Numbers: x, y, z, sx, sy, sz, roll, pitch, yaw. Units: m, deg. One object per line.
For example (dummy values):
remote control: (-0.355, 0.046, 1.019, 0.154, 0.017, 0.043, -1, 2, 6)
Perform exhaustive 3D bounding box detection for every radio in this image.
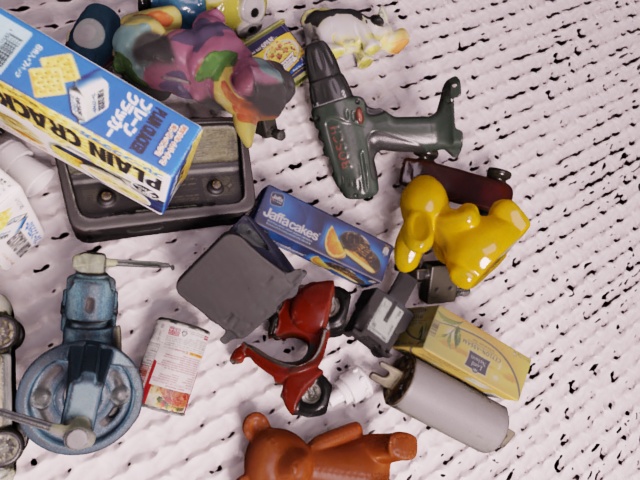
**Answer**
radio: (-0.202, -0.076, 0.675, 0.230, 0.073, 0.131, -9, 81, -20)

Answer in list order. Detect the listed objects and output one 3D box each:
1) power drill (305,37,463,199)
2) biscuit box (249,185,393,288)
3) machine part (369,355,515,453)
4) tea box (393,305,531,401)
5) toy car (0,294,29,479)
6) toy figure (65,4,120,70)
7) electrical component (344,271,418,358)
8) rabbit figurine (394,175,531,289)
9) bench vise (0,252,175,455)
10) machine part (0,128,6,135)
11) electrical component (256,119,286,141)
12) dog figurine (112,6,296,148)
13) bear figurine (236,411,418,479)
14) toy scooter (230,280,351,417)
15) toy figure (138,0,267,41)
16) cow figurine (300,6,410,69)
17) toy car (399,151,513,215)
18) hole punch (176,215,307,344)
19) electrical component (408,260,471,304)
power drill: (0.093, -0.179, 0.759, 0.207, 0.086, 0.231, -9, 102, -2)
biscuit box: (-0.002, -0.002, 0.746, 0.202, 0.059, 0.063, 25, 71, -15)
machine part: (0.178, 0.231, 0.758, 0.243, 0.079, 0.079, 30, 70, -12)
tea box: (0.201, 0.162, 0.771, 0.169, 0.098, 0.068, 32, 71, -14)
toy car: (-0.345, 0.158, 0.572, 0.056, 0.073, 0.201, -3, 80, -25)
toy figure: (-0.298, -0.223, 0.681, 0.064, 0.057, 0.154, 7, 75, 20)
electrical component: (0.091, 0.100, 0.767, 0.075, 0.048, 0.119, 34, 69, -13)
rabbit figurine: (0.174, -0.014, 0.759, 0.162, 0.121, 0.173, -34, 72, -20)
bench vise: (-0.234, 0.126, 0.544, 0.129, 0.241, 0.223, 17, 89, -21)
machine part: (-0.416, -0.183, 0.635, 0.084, 0.039, 0.139, -45, 98, -18)
electrical component: (-0.081, -0.172, 0.749, 0.021, 0.094, 0.063, -29, 128, -26)
dog figurine: (-0.139, -0.196, 0.647, 0.191, 0.108, 0.219, -11, 42, -24)
bear figurine: (0.003, 0.277, 0.656, 0.196, 0.132, 0.120, 19, 69, -23)
toy scooter: (-0.038, 0.128, 0.697, 0.135, 0.075, 0.184, 13, 63, 5)
toy figure: (-0.160, -0.328, 0.742, 0.180, 0.082, 0.089, -8, 84, -20)
cow figurine: (0.055, -0.320, 0.833, 0.167, 0.068, 0.098, -18, 80, -24)
toy car: (0.215, -0.086, 0.851, 0.202, 0.053, 0.089, 11, 94, -16)
hole punch: (-0.098, 0.044, 0.666, 0.142, 0.092, 0.115, -43, 104, 12)
electrical component: (0.180, 0.054, 0.817, 0.102, 0.045, 0.078, -9, 111, -20)
